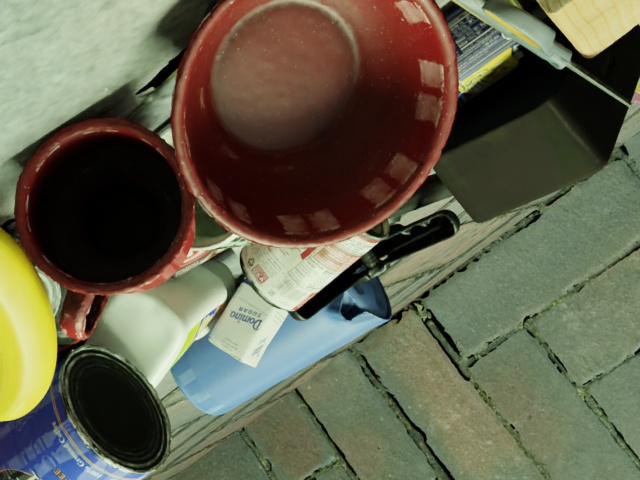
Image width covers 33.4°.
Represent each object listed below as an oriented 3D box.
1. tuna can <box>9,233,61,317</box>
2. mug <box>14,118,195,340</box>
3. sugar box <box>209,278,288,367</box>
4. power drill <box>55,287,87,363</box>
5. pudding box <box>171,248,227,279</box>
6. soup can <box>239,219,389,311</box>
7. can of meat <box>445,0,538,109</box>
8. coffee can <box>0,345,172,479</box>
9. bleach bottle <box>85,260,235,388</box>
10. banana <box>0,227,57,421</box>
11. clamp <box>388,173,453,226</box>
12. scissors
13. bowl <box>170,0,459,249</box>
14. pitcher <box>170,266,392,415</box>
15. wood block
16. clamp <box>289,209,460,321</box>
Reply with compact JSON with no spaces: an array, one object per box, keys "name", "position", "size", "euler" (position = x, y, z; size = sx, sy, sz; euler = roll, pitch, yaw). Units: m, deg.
[{"name":"tuna can","position":[-0.198,0.037,0.624],"size":[0.086,0.034,0.086],"euler":[-31,150,-21]},{"name":"mug","position":[-0.115,-0.002,0.587],"size":[0.081,0.093,0.117],"euler":[102,3,-83]},{"name":"sugar box","position":[-0.037,0.031,0.990],"size":[0.176,0.048,0.093],"euler":[-56,171,-7]},{"name":"power drill","position":[-0.240,0.087,0.721],"size":[0.187,0.057,0.185],"euler":[-28,168,-33]},{"name":"pudding box","position":[-0.073,-0.022,0.810],"size":[0.113,0.039,0.090],"euler":[-33,170,-16]},{"name":"soup can","position":[-0.005,0.001,0.828],"size":[0.102,0.068,0.068],"euler":[-41,169,26]},{"name":"can of meat","position":[0.117,-0.146,0.810],"size":[0.084,0.057,0.102],"euler":[-35,170,10]},{"name":"coffee can","position":[-0.191,0.155,0.764],"size":[0.140,0.103,0.102],"euler":[-37,170,21]},{"name":"bleach bottle","position":[-0.121,0.059,0.912],"size":[0.103,0.068,0.250],"euler":[-54,177,16]},{"name":"banana","position":[-0.178,0.043,0.576],"size":[0.069,0.037,0.198],"euler":[-28,142,-30]},{"name":"clamp","position":[0.063,-0.032,0.931],"size":[0.120,0.039,0.171],"euler":[-29,176,22]},{"name":"scissors","position":[0.163,-0.126,0.722],"size":[0.016,0.201,0.096],"euler":[-60,-156,11]},{"name":"bowl","position":[-0.009,-0.079,0.571],"size":[0.162,0.162,0.055],"euler":[-34,-146,-6]},{"name":"pitcher","position":[-0.050,0.089,1.206],"size":[0.243,0.145,0.149],"euler":[-34,158,16]},{"name":"wood block","position":[0.171,-0.189,0.686],"size":[0.090,0.091,0.205],"euler":[-38,170,17]},{"name":"clamp","position":[0.053,0.012,0.989],"size":[0.164,0.036,0.210],"euler":[-28,-177,8]}]
